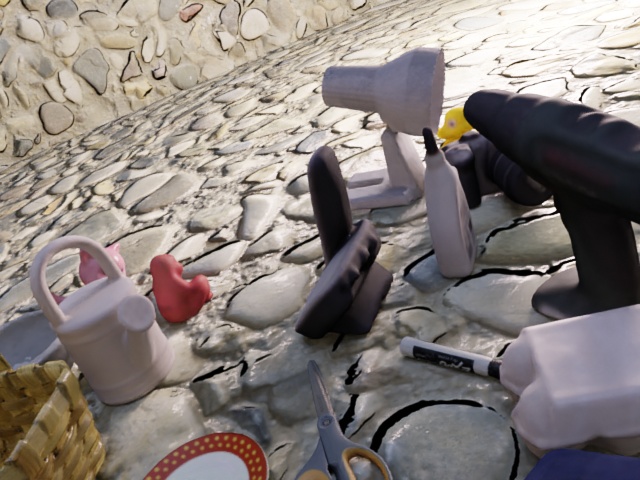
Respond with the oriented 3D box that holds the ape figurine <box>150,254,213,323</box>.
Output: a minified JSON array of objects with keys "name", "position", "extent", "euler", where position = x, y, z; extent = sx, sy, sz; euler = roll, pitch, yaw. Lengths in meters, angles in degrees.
[{"name":"ape figurine","position":[-0.195,0.058,0.766],"extent":[0.077,0.092,0.076],"euler":[1,35,36]}]

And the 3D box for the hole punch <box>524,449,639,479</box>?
[{"name":"hole punch","position":[0.146,0.172,0.325],"extent":[0.109,0.091,0.100],"euler":[-39,32,-30]}]

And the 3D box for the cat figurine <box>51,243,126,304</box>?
[{"name":"cat figurine","position":[-0.325,0.064,0.818],"extent":[0.128,0.118,0.067],"euler":[-35,30,-25]}]

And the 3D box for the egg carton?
[{"name":"egg carton","position":[0.213,0.106,0.423],"extent":[0.150,0.069,0.107],"euler":[-15,28,11]}]

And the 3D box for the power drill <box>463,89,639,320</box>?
[{"name":"power drill","position":[0.222,-0.024,0.500],"extent":[0.076,0.209,0.228],"euler":[-30,29,-17]}]

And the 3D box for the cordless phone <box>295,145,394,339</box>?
[{"name":"cordless phone","position":[0.006,0.002,0.628],"extent":[0.094,0.185,0.148],"euler":[-7,30,24]}]

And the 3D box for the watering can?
[{"name":"watering can","position":[-0.243,0.082,0.645],"extent":[0.172,0.194,0.101],"euler":[-10,29,21]}]

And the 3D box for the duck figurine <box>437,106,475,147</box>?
[{"name":"duck figurine","position":[0.226,-0.167,0.892],"extent":[0.104,0.086,0.077],"euler":[-21,27,1]}]

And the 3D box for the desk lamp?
[{"name":"desk lamp","position":[0.097,-0.161,0.830],"extent":[0.202,0.214,0.118],"euler":[-6,31,27]}]

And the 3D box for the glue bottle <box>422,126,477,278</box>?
[{"name":"glue bottle","position":[0.139,-0.046,0.637],"extent":[0.037,0.173,0.078],"euler":[-6,31,27]}]

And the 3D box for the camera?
[{"name":"camera","position":[0.238,-0.101,0.747],"extent":[0.143,0.101,0.136],"euler":[-18,27,6]}]

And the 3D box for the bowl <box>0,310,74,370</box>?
[{"name":"bowl","position":[-0.372,0.163,0.718],"extent":[0.167,0.075,0.167],"euler":[-16,28,9]}]
